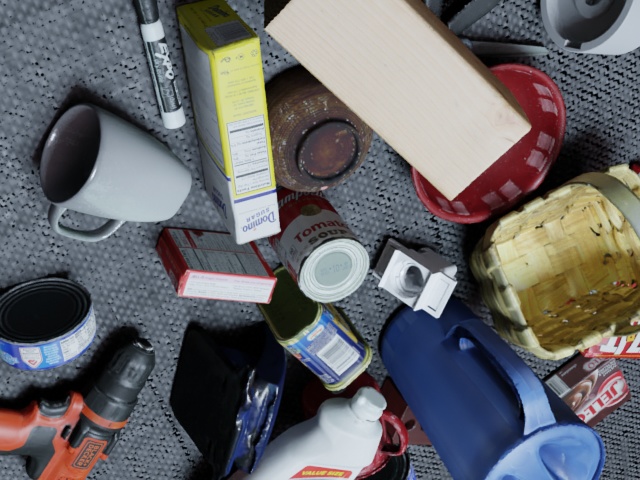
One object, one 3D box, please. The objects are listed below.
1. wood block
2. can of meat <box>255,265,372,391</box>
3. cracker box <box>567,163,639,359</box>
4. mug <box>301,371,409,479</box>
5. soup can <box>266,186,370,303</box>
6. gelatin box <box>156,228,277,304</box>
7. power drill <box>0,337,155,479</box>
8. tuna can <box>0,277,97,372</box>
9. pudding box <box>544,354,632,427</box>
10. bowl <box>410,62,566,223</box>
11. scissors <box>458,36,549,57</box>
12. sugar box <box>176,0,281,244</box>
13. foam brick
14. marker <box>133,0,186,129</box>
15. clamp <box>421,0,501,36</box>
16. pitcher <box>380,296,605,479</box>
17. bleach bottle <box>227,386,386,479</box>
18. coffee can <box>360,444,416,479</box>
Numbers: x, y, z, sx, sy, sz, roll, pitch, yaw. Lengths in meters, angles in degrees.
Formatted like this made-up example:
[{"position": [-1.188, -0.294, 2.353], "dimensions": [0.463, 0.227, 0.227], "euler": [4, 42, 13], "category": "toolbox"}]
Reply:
[{"position": [0.060, -0.142, 0.848], "dimensions": [0.206, 0.090, 0.091], "euler": [40, 109, -20], "category": "wood block"}, {"position": [-0.009, 0.080, 1.000], "dimensions": [0.057, 0.102, 0.083], "euler": [-42, 127, 3], "category": "can of meat"}, {"position": [0.378, 0.030, 1.174], "dimensions": [0.163, 0.072, 0.214], "euler": [5, 119, -28], "category": "cracker box"}, {"position": [0.036, 0.188, 1.090], "dimensions": [0.093, 0.117, 0.081], "euler": [-45, 135, -43], "category": "mug"}, {"position": [-0.006, 0.001, 0.948], "dimensions": [0.068, 0.102, 0.068], "euler": [-12, 125, -18], "category": "soup can"}, {"position": [-0.092, 0.023, 0.938], "dimensions": [0.089, 0.073, 0.030], "euler": [6, 118, -29], "category": "gelatin box"}, {"position": [-0.258, 0.145, 0.949], "dimensions": [0.187, 0.057, 0.184], "euler": [22, 109, -35], "category": "power drill"}, {"position": [-0.231, 0.070, 0.894], "dimensions": [0.086, 0.086, 0.034], "euler": [-16, 128, -16], "category": "tuna can"}, {"position": [0.307, 0.186, 1.264], "dimensions": [0.113, 0.039, 0.090], "euler": [-35, 130, -1], "category": "pudding box"}, {"position": [0.145, -0.098, 0.986], "dimensions": [0.162, 0.055, 0.162], "euler": [-13, 126, -18], "category": "bowl"}, {"position": [0.117, -0.186, 0.939], "dimensions": [0.201, 0.016, 0.096], "euler": [-16, 126, -16], "category": "scissors"}, {"position": [-0.072, -0.095, 0.858], "dimensions": [0.048, 0.093, 0.176], "euler": [-18, 128, -14], "category": "sugar box"}, {"position": [0.104, 0.186, 1.157], "dimensions": [0.078, 0.051, 0.053], "euler": [8, 117, -30], "category": "foam brick"}, {"position": [-0.128, -0.145, 0.845], "dimensions": [0.020, 0.020, 0.121], "euler": [-19, 127, -14], "category": "marker"}, {"position": [0.128, -0.261, 0.876], "dimensions": [0.164, 0.036, 0.210], "euler": [28, 99, -35], "category": "clamp"}, {"position": [0.154, 0.151, 1.034], "dimensions": [0.144, 0.243, 0.149], "euler": [24, 108, -36], "category": "pitcher"}, {"position": [-0.028, 0.229, 1.037], "dimensions": [0.102, 0.068, 0.251], "euler": [26, 119, -25], "category": "bleach bottle"}, {"position": [0.063, 0.294, 1.175], "dimensions": [0.102, 0.103, 0.140], "euler": [-25, 129, -10], "category": "coffee can"}]
